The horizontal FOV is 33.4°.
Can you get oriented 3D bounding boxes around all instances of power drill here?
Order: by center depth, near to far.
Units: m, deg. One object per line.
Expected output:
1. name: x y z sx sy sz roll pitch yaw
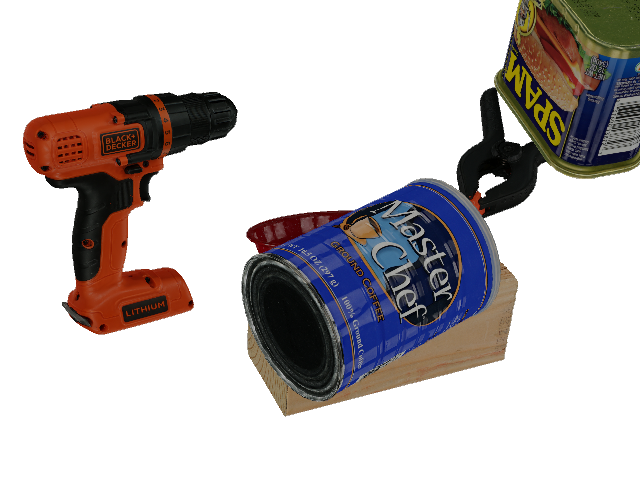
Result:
1. power drill: -0.148 -0.027 0.884 0.184 0.188 0.057 -14 24 -32

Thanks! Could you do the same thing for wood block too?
1. wood block: 0.050 0.065 0.901 0.205 0.090 0.091 -11 36 -21

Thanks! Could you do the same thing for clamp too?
1. clamp: 0.183 -0.090 1.085 0.120 0.039 0.171 29 56 30

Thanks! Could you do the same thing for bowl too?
1. bowl: 0.006 0.012 1.099 0.162 0.055 0.162 -4 13 1

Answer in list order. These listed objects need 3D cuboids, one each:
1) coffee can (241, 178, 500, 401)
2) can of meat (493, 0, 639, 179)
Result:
1. coffee can: 0.034 0.030 0.706 0.140 0.103 0.103 -25 14 -31
2. can of meat: 0.143 -0.099 0.582 0.057 0.084 0.102 -10 48 -15
